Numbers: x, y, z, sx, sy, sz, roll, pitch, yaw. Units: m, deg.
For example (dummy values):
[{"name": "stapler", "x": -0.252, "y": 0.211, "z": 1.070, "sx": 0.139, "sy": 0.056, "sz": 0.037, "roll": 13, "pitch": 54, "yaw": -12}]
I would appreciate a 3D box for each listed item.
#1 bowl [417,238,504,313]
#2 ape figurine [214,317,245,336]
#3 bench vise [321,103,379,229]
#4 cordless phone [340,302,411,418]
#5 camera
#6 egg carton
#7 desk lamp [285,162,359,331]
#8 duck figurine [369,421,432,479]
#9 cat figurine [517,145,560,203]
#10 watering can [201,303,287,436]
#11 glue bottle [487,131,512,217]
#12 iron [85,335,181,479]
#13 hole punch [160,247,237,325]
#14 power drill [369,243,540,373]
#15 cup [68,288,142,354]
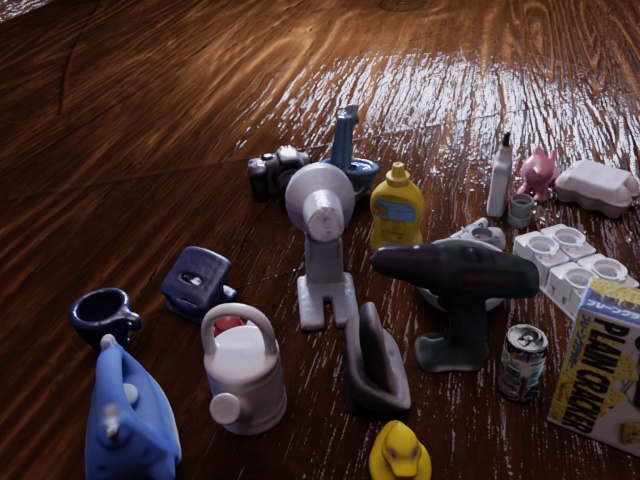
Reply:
[{"name": "bowl", "x": 0.234, "y": 0.072, "z": 0.948, "sx": 0.167, "sy": 0.075, "sz": 0.167, "roll": -2, "pitch": 37, "yaw": 2}, {"name": "ape figurine", "x": -0.137, "y": 0.146, "z": 0.868, "sx": 0.076, "sy": 0.092, "sz": 0.077, "roll": -27, "pitch": 42, "yaw": -28}, {"name": "bench vise", "x": 0.054, "y": -0.143, "z": 1.131, "sx": 0.121, "sy": 0.220, "sz": 0.207, "roll": 3, "pitch": 37, "yaw": 9}, {"name": "cordless phone", "x": 0.074, "y": 0.138, "z": 0.782, "sx": 0.094, "sy": 0.185, "sz": 0.147, "roll": -6, "pitch": 37, "yaw": -3}, {"name": "camera", "x": -0.079, "y": -0.134, "z": 1.231, "sx": 0.143, "sy": 0.101, "sz": 0.136, "roll": -10, "pitch": 37, "yaw": -8}, {"name": "egg carton", "x": 0.562, "y": -0.106, "z": 1.162, "sx": 0.149, "sy": 0.069, "sz": 0.107, "roll": 26, "pitch": 46, "yaw": 34}, {"name": "desk lamp", "x": 0.009, "y": 0.003, "z": 0.944, "sx": 0.118, "sy": 0.214, "sz": 0.203, "roll": -6, "pitch": 37, "yaw": -2}, {"name": "duck figurine", "x": 0.098, "y": 0.259, "z": 0.700, "sx": 0.077, "sy": 0.086, "sz": 0.104, "roll": -4, "pitch": 37, "yaw": 0}, {"name": "cat figurine", "x": 0.457, "y": -0.145, "z": 1.183, "sx": 0.067, "sy": 0.118, "sz": 0.128, "roll": 27, "pitch": 47, "yaw": 35}, {"name": "watering can", "x": -0.100, "y": 0.165, "z": 0.753, "sx": 0.101, "sy": 0.194, "sz": 0.172, "roll": -12, "pitch": 37, "yaw": -10}, {"name": "glue bottle", "x": 0.358, "y": -0.135, "z": 1.132, "sx": 0.037, "sy": 0.173, "sz": 0.078, "roll": 8, "pitch": 38, "yaw": 16}, {"name": "iron", "x": -0.266, "y": 0.207, "z": 0.756, "sx": 0.119, "sy": 0.142, "sz": 0.257, "roll": -16, "pitch": 38, "yaw": -15}, {"name": "hole punch", "x": -0.206, "y": 0.076, "z": 0.969, "sx": 0.108, "sy": 0.091, "sz": 0.101, "roll": 17, "pitch": 41, "yaw": 26}, {"name": "power drill", "x": 0.186, "y": 0.092, "z": 0.813, "sx": 0.229, "sy": 0.209, "sz": 0.075, "roll": -4, "pitch": 37, "yaw": 0}, {"name": "cup", "x": -0.320, "y": 0.139, "z": 0.892, "sx": 0.117, "sy": 0.095, "sz": 0.092, "roll": 9, "pitch": 39, "yaw": 17}]
